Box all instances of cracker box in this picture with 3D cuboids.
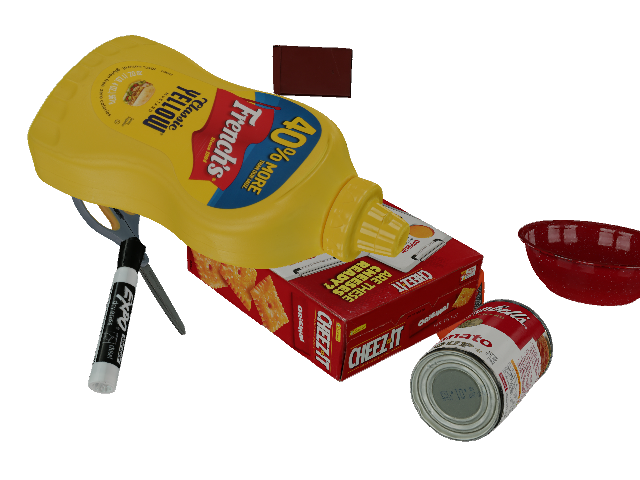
[{"bbox_3d":[0.008,0.021,0.942,0.163,0.072,0.214,-22,39,-35],"label":"cracker box"}]

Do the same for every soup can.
[{"bbox_3d":[0.112,0.089,0.739,0.069,0.068,0.102,0,16,31],"label":"soup can"}]

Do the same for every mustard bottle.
[{"bbox_3d":[-0.044,-0.036,0.535,0.192,0.096,0.058,24,-37,18],"label":"mustard bottle"}]

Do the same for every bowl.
[{"bbox_3d":[0.281,0.026,1.092,0.162,0.055,0.162,4,17,-1],"label":"bowl"}]

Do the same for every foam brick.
[{"bbox_3d":[-0.009,-0.177,1.118,0.078,0.051,0.053,1,11,-10],"label":"foam brick"}]

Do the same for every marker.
[{"bbox_3d":[-0.142,0.049,0.751,0.020,0.121,0.020,4,-34,3],"label":"marker"}]

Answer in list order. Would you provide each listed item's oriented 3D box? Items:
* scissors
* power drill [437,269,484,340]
[{"bbox_3d":[-0.197,0.004,1.179,0.016,0.201,0.096,-27,21,34],"label":"scissors"},{"bbox_3d":[0.071,0.066,1.140,0.188,0.057,0.184,9,30,21],"label":"power drill"}]
